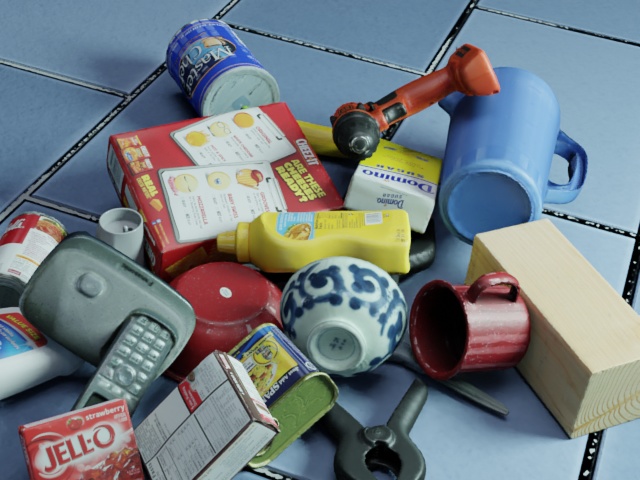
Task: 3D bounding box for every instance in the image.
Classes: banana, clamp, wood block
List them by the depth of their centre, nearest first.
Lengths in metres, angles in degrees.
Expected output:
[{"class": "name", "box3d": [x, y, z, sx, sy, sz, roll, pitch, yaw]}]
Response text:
[{"class": "clamp", "box3d": [0.057, 0.177, 0.938, 0.120, 0.039, 0.171, -10, 38, -11]}, {"class": "wood block", "box3d": [0.233, 0.080, 1.041, 0.090, 0.090, 0.206, -12, 42, -21]}, {"class": "clamp", "box3d": [0.065, 0.025, 1.123, 0.209, 0.036, 0.165, -25, 37, -38]}, {"class": "banana", "box3d": [-0.010, -0.124, 1.297, 0.197, 0.037, 0.070, 11, 3, -16]}]

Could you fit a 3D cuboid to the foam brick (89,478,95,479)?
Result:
[{"class": "foam brick", "box3d": [-0.189, 0.233, 0.824, 0.053, 0.051, 0.078, 32, 45, 31]}]

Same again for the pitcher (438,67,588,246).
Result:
[{"class": "pitcher", "box3d": [0.210, -0.088, 1.201, 0.149, 0.145, 0.242, -17, 25, 22]}]

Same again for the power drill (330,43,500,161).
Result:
[{"class": "power drill", "box3d": [0.099, -0.150, 1.175, 0.187, 0.057, 0.184, -24, 15, 5]}]

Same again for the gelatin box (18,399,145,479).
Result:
[{"class": "gelatin box", "box3d": [-0.196, 0.177, 0.878, 0.089, 0.073, 0.030, -14, -1, -23]}]

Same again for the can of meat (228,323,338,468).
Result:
[{"class": "can of meat", "box3d": [-0.050, 0.135, 0.941, 0.102, 0.057, 0.084, -41, 49, -7]}]

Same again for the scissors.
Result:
[{"class": "scissors", "box3d": [0.100, 0.107, 1.050, 0.202, 0.016, 0.096, 18, 39, 15]}]

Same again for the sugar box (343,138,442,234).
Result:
[{"class": "sugar box", "box3d": [0.085, -0.066, 1.197, 0.093, 0.048, 0.176, 18, 18, 2]}]

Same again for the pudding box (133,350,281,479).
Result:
[{"class": "pudding box", "box3d": [-0.098, 0.161, 0.889, 0.039, 0.113, 0.090, 32, 15, -46]}]

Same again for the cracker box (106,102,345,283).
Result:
[{"class": "cracker box", "box3d": [-0.105, -0.054, 1.162, 0.213, 0.072, 0.164, -14, 59, -25]}]

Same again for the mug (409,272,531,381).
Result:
[{"class": "mug", "box3d": [0.147, 0.074, 0.999, 0.081, 0.117, 0.093, 1, 40, -30]}]

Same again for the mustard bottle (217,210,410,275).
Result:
[{"class": "mustard bottle", "box3d": [-0.007, 0.002, 1.067, 0.191, 0.058, 0.096, 0, 23, 2]}]

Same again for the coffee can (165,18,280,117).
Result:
[{"class": "coffee can", "box3d": [-0.125, -0.204, 1.350, 0.102, 0.103, 0.140, -13, 41, -22]}]

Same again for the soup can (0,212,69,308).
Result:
[{"class": "soup can", "box3d": [-0.295, 0.029, 1.060, 0.068, 0.068, 0.102, 8, 38, 3]}]

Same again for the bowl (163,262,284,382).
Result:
[{"class": "bowl", "box3d": [-0.095, 0.071, 1.041, 0.162, 0.055, 0.162, 4, 38, -3]}]

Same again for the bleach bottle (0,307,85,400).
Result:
[{"class": "bleach bottle", "box3d": [-0.308, 0.103, 0.970, 0.250, 0.068, 0.103, -18, 46, -30]}]
